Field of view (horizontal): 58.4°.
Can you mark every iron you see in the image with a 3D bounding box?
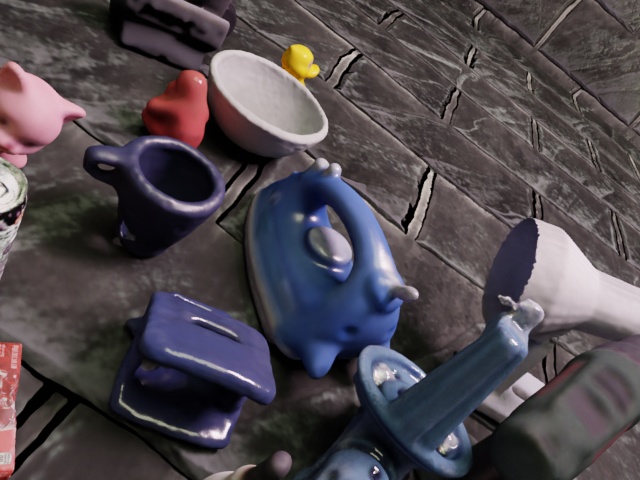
[{"bbox_3d":[0.005,0.002,0.572,0.119,0.141,0.258,6,47,-39],"label":"iron"}]

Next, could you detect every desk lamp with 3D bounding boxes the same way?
[{"bbox_3d":[0.244,0.100,0.627,0.203,0.213,0.118,33,35,-11],"label":"desk lamp"}]

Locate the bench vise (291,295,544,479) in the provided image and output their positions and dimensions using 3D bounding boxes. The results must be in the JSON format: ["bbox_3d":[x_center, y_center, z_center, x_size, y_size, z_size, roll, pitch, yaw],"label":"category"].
[{"bbox_3d":[0.076,0.142,0.416,0.121,0.219,0.207,35,35,-7],"label":"bench vise"}]

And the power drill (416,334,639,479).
[{"bbox_3d":[0.191,0.168,0.506,0.230,0.208,0.075,-11,59,-49],"label":"power drill"}]

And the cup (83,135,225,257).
[{"bbox_3d":[-0.154,-0.033,0.501,0.118,0.094,0.091,16,41,-31],"label":"cup"}]

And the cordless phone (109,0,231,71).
[{"bbox_3d":[-0.172,-0.323,0.725,0.148,0.184,0.094,9,45,-37],"label":"cordless phone"}]

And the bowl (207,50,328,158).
[{"bbox_3d":[-0.078,-0.160,0.731,0.168,0.074,0.167,25,37,-21],"label":"bowl"}]

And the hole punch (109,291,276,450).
[{"bbox_3d":[-0.091,0.085,0.433,0.109,0.091,0.101,27,37,-19],"label":"hole punch"}]

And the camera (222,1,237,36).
[{"bbox_3d":[-0.183,-0.371,0.841,0.144,0.100,0.136,0,51,-43],"label":"camera"}]

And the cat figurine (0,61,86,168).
[{"bbox_3d":[-0.264,-0.105,0.457,0.128,0.117,0.067,29,36,-16],"label":"cat figurine"}]

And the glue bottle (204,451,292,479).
[{"bbox_3d":[-0.064,0.155,0.310,0.078,0.173,0.037,-3,53,-45],"label":"glue bottle"}]

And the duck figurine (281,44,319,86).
[{"bbox_3d":[-0.049,-0.252,0.850,0.105,0.086,0.077,9,45,-37],"label":"duck figurine"}]

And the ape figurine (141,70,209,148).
[{"bbox_3d":[-0.151,-0.148,0.633,0.078,0.092,0.076,5,48,-40],"label":"ape figurine"}]
